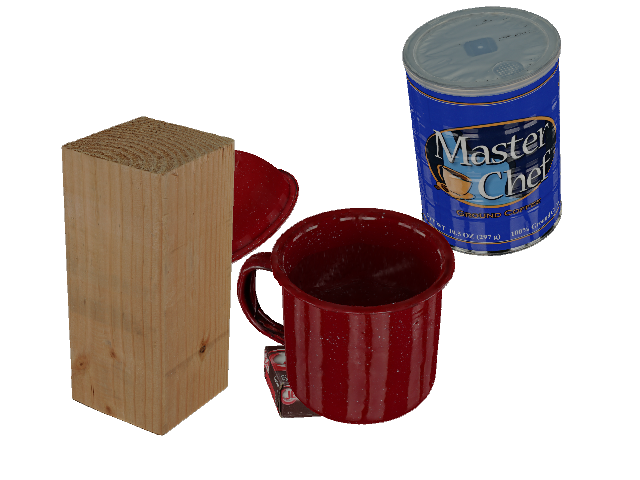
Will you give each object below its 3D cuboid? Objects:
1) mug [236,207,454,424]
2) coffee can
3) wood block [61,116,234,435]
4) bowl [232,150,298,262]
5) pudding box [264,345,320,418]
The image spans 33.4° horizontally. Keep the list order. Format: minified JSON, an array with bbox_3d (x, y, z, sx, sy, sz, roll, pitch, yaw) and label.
[{"bbox_3d":[0.010,0.039,0.562,0.117,0.081,0.093,10,35,16],"label":"mug"},{"bbox_3d":[0.115,-0.075,0.739,0.103,0.140,0.103,-7,40,6],"label":"coffee can"},{"bbox_3d":[-0.125,0.025,0.788,0.090,0.206,0.090,17,27,26],"label":"wood block"},{"bbox_3d":[-0.104,-0.037,0.997,0.162,0.055,0.162,-21,31,13],"label":"bowl"},{"bbox_3d":[0.010,0.124,0.968,0.113,0.039,0.090,0,16,-12],"label":"pudding box"}]
